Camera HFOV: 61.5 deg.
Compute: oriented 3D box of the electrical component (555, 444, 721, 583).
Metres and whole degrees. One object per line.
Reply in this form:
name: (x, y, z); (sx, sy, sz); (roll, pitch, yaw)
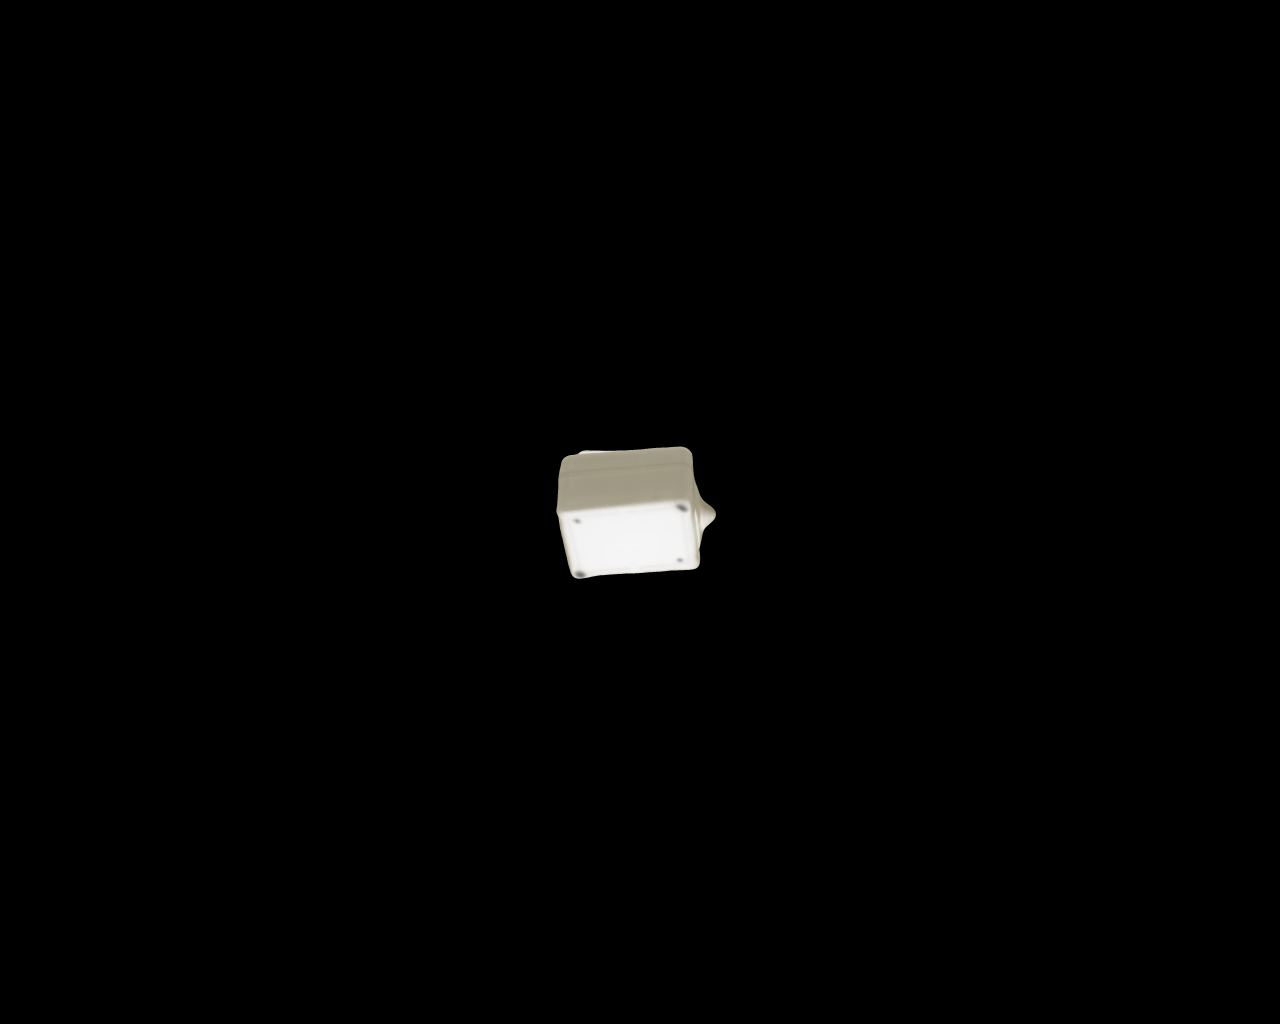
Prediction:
electrical component: (0.001, -0.003, 0.650); (0.096, 0.061, 0.061); (-4, 44, 4)
